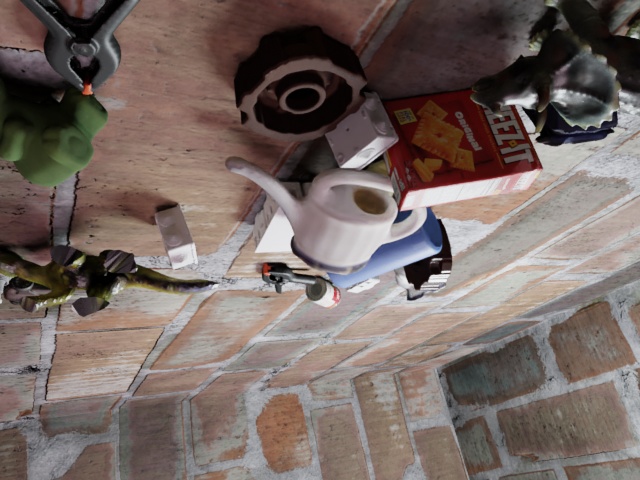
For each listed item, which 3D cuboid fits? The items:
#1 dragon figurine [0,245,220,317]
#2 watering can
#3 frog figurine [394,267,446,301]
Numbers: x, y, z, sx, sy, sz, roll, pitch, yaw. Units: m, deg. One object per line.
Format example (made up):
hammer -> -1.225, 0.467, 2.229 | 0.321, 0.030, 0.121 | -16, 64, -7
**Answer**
dragon figurine -> -0.412, 0.061, 0.978 | 0.410, 0.122, 0.243 | 8, -177, -20
watering can -> 0.003, -0.044, 0.872 | 0.347, 0.106, 0.219 | 10, 139, -13
frog figurine -> 0.266, 0.067, 1.399 | 0.137, 0.125, 0.156 | -11, 120, 15
